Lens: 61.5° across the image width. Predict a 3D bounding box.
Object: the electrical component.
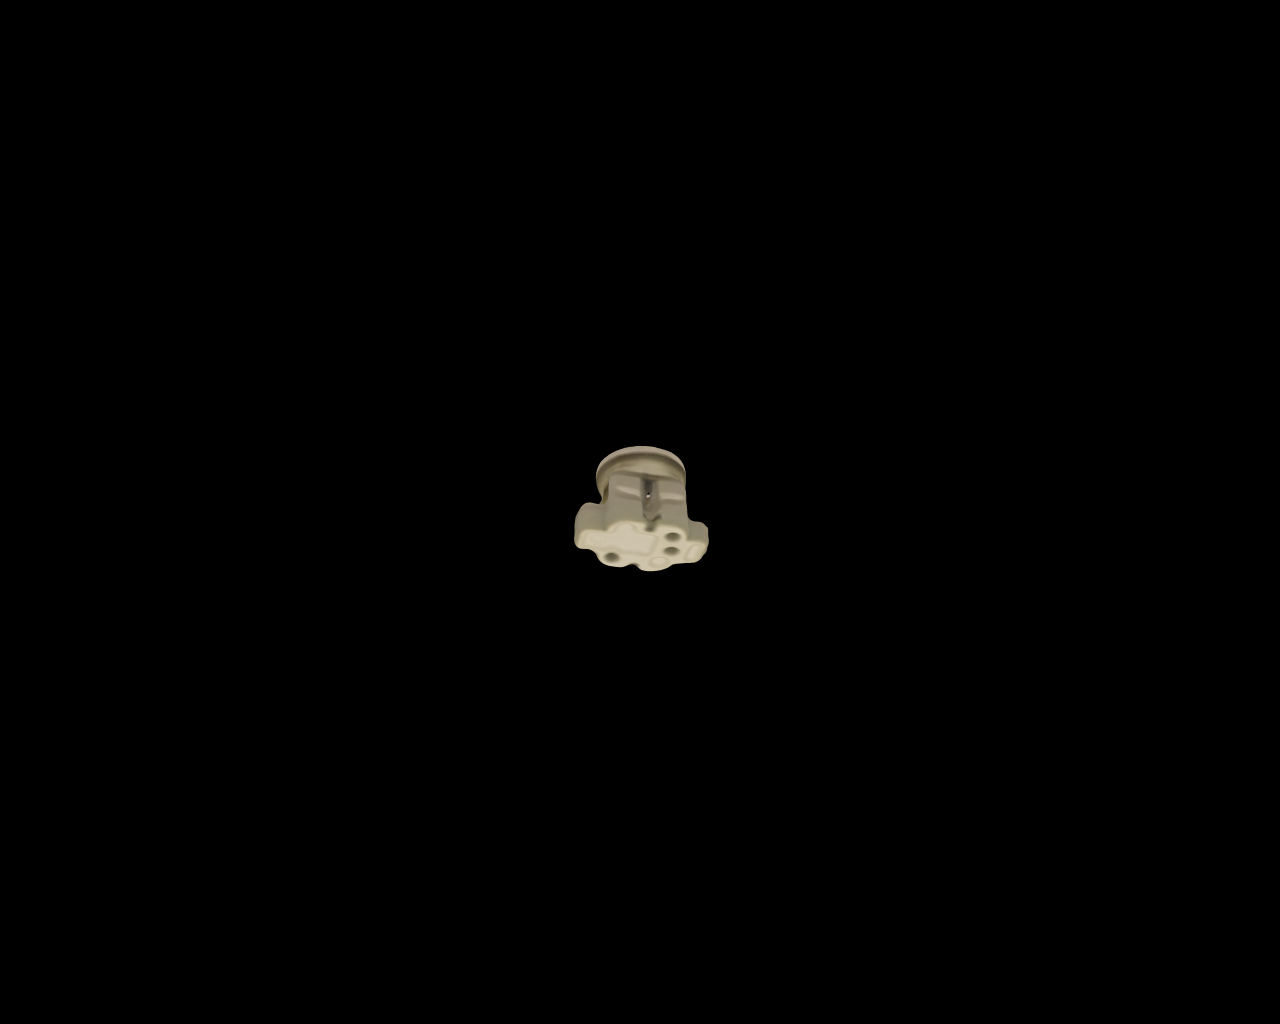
[{"bbox_3d":[0.001,-0.003,0.650,0.078,0.057,0.058,8,-35,-11],"label":"electrical component"}]
